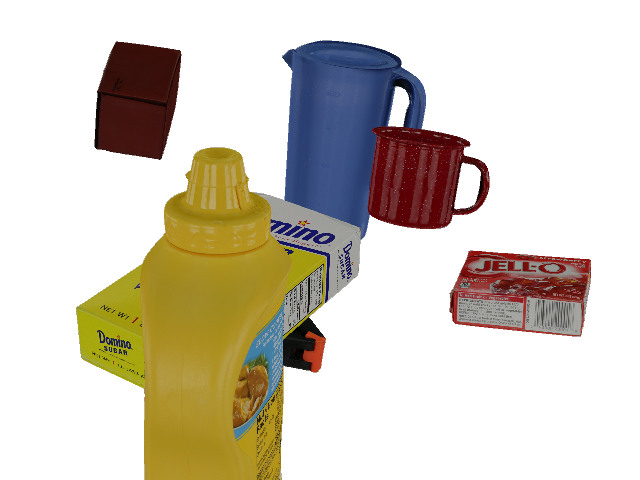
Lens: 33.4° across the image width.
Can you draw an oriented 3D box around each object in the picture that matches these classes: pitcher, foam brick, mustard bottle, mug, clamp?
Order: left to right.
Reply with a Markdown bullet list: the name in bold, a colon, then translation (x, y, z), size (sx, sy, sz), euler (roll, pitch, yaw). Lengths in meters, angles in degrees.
- **foam brick**: translation (-0.138, -0.107, 0.808), size (0.053, 0.051, 0.078), euler (9, 39, -4)
- **mustard bottle**: translation (-0.042, 0.055, 0.436), size (0.058, 0.192, 0.096), euler (8, 24, 11)
- **clamp**: translation (-0.061, 0.063, 0.892), size (0.172, 0.039, 0.120), euler (20, 26, 25)
- **pitcher**: translation (0.029, -0.117, 1.321), size (0.144, 0.243, 0.149), euler (-3, 25, -22)
- **mug**: translation (0.101, -0.057, 1.004), size (0.117, 0.081, 0.093), euler (11, 14, 13)

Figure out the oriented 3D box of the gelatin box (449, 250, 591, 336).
- **gelatin box**: translation (0.140, 0.034, 0.742), size (0.089, 0.030, 0.073), euler (5, 22, 17)

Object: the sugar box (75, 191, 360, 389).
- **sugar box**: translation (-0.058, 0.030, 0.669), size (0.093, 0.048, 0.176), euler (20, 38, 26)
